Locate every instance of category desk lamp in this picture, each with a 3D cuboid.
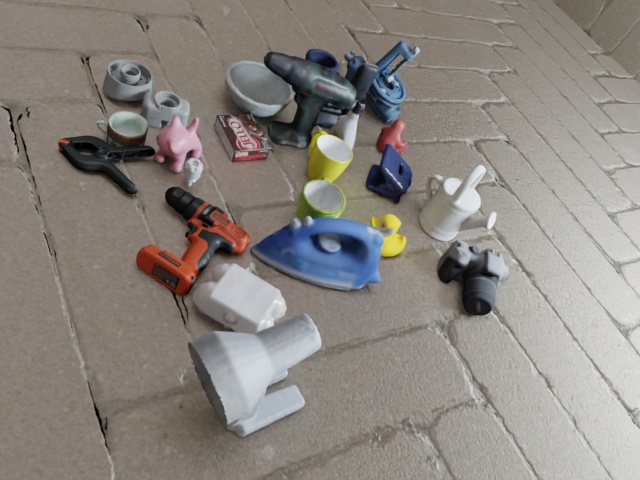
[{"bbox_3d":[-0.095,0.191,0.822,0.204,0.213,0.117,-16,61,-37],"label":"desk lamp"}]

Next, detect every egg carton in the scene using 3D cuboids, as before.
[{"bbox_3d":[-0.136,0.108,0.975,0.150,0.069,0.107,30,44,-1],"label":"egg carton"}]

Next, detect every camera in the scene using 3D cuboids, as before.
[{"bbox_3d":[0.333,0.082,1.225,0.143,0.100,0.137,26,45,-5],"label":"camera"}]

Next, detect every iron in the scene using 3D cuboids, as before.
[{"bbox_3d":[0.010,0.004,1.092,0.259,0.141,0.118,10,48,-20],"label":"iron"}]

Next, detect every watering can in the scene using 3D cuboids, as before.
[{"bbox_3d":[0.320,-0.090,1.301,0.173,0.194,0.101,29,44,-2],"label":"watering can"}]

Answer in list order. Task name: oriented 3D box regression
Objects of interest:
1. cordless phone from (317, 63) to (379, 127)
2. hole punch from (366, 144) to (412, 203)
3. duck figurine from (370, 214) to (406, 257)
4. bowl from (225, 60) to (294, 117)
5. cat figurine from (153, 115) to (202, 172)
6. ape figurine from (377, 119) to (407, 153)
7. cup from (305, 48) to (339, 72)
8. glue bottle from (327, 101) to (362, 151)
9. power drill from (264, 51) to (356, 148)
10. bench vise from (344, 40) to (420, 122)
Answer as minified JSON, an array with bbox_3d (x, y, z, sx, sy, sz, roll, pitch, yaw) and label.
[{"bbox_3d":[0.053,-0.370,1.410,0.148,0.185,0.094,4,50,-25],"label":"cordless phone"},{"bbox_3d":[0.175,-0.161,1.359,0.101,0.091,0.109,25,45,-6],"label":"hole punch"},{"bbox_3d":[0.141,-0.017,1.219,0.105,0.086,0.077,18,46,-13],"label":"duck figurine"},{"bbox_3d":[-0.151,-0.346,1.359,0.168,0.074,0.167,15,47,-16],"label":"bowl"},{"bbox_3d":[-0.278,-0.200,1.134,0.067,0.117,0.128,33,44,2],"label":"cat figurine"},{"bbox_3d":[0.189,-0.266,1.458,0.076,0.092,0.077,-22,64,-39],"label":"ape figurine"},{"bbox_3d":[-0.012,-0.429,1.491,0.092,0.095,0.118,28,44,-3],"label":"cup"},{"bbox_3d":[0.056,-0.250,1.315,0.037,0.173,0.078,-17,61,-37],"label":"glue bottle"},{"bbox_3d":[-0.043,-0.312,1.291,0.230,0.208,0.075,5,50,-24],"label":"power drill"},{"bbox_3d":[0.154,-0.442,1.502,0.207,0.219,0.121,29,44,-2],"label":"bench vise"}]
